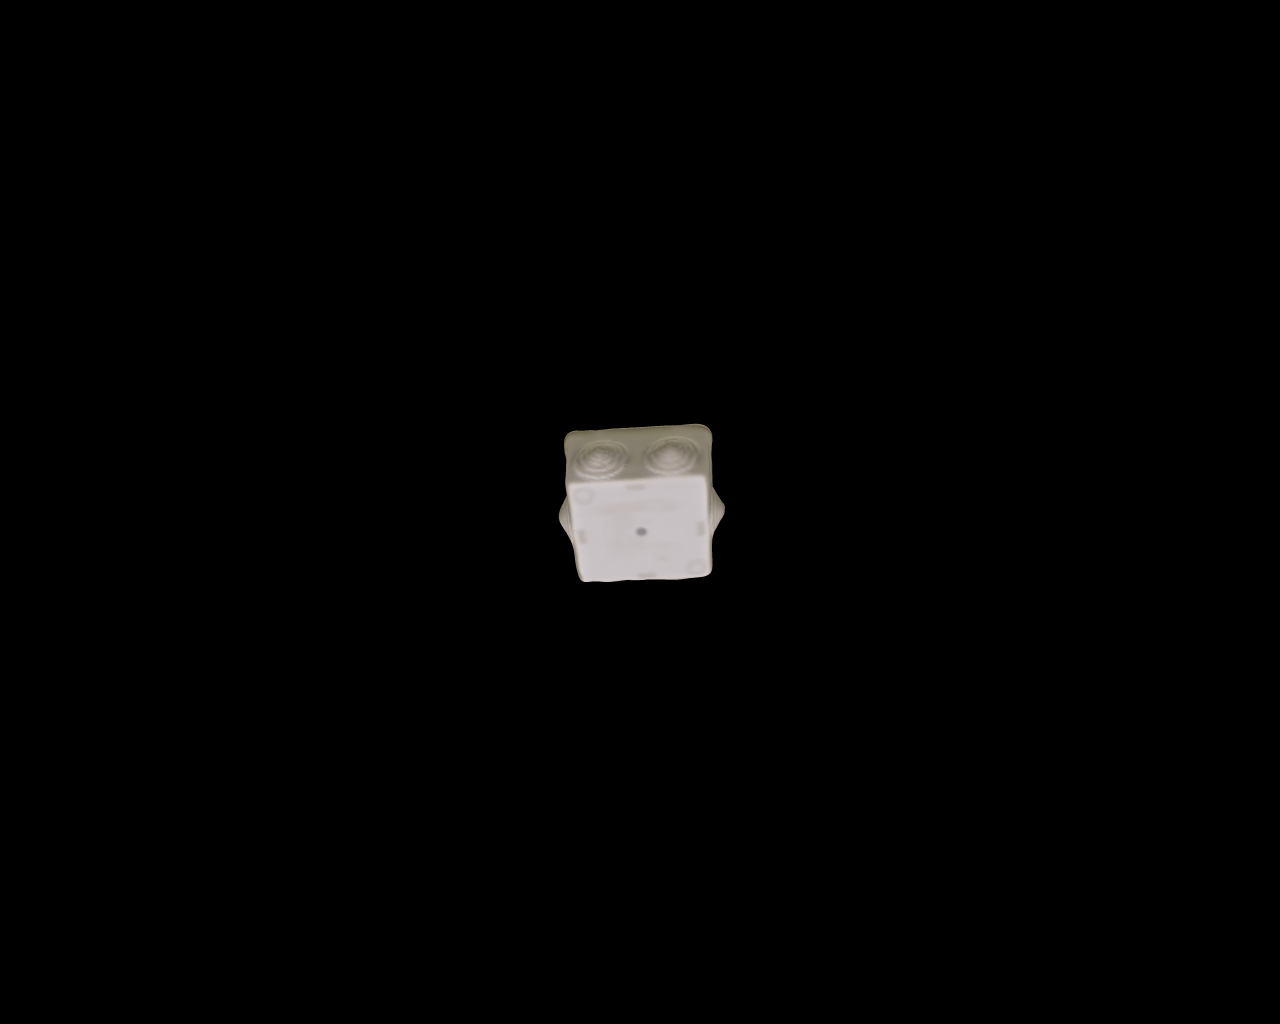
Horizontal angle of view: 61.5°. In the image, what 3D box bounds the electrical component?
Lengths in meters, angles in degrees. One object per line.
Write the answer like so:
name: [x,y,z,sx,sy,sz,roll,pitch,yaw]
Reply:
electrical component: [0.001,-0.003,0.650,0.100,0.099,0.048,-2,40,2]
